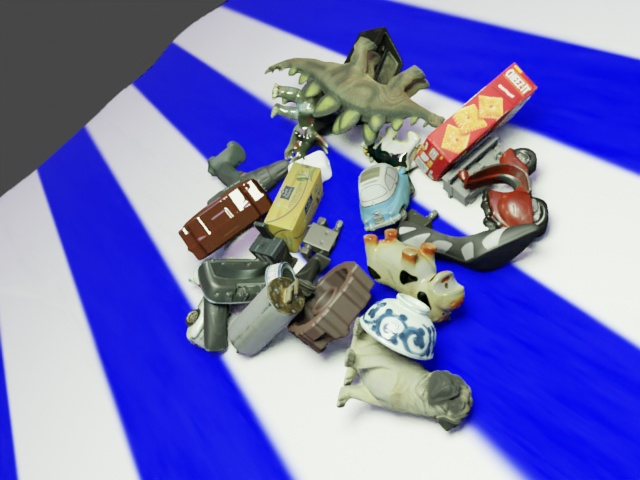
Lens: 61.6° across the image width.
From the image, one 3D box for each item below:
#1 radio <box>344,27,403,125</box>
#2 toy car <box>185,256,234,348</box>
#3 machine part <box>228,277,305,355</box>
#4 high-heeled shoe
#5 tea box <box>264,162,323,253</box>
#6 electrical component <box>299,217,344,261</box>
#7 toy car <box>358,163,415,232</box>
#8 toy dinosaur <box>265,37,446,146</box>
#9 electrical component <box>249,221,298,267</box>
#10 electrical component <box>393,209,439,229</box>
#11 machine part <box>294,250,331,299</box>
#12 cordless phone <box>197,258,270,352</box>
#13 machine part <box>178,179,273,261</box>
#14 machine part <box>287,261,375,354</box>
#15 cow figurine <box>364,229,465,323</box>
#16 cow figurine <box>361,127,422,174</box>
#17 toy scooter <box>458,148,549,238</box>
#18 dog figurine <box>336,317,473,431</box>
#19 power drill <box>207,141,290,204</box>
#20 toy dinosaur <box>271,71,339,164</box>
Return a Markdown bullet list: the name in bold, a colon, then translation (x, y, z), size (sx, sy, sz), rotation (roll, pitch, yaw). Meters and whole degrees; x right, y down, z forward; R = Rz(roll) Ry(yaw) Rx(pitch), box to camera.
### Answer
- **radio**: translation (0.120, -0.405, 1.319), size (0.073, 0.131, 0.229), rotation (1, 55, 35)
- **toy car**: translation (-0.210, 0.127, 1.115), size (0.056, 0.073, 0.202), rotation (2, 55, 39)
- **machine part**: translation (-0.100, 0.140, 0.977), size (0.243, 0.079, 0.079), rotation (-49, 30, 41)
- **high-heeled shoe**: translation (0.241, -0.013, 0.921), size (0.249, 0.086, 0.145), rotation (-30, 58, 32)
- **tea box**: translation (-0.053, -0.071, 1.158), size (0.068, 0.098, 0.169), rotation (17, 63, 13)
- **electrical component**: translation (-0.002, -0.002, 1.119), size (0.078, 0.045, 0.102), rotation (17, 64, 9)
- **toy car**: translation (0.118, -0.095, 1.060), size (0.109, 0.102, 0.162), rotation (-17, 32, 29)
- **toy dinosaur**: translation (0.068, -0.327, 1.158), size (0.472, 0.105, 0.198), rotation (37, 94, 32)
- **electrical component**: translation (-0.105, 0.017, 1.110), size (0.075, 0.119, 0.048), rotation (14, 62, 37)
- **electrical component**: translation (0.182, -0.032, 1.038), size (0.094, 0.021, 0.063), rotation (-40, 42, -4)
- **machine part**: translation (-0.021, 0.067, 1.029), size (0.084, 0.039, 0.139), rotation (-36, 11, 26)
- **cordless phone**: translation (-0.167, 0.128, 1.070), size (0.089, 0.146, 0.184), rotation (1, 90, 54)
- **machine part**: translation (-0.202, -0.048, 1.179), size (0.201, 0.087, 0.201), rotation (-36, 3, 1)
- **machine part**: translation (0.020, 0.114, 0.942), size (0.179, 0.056, 0.179), rotation (-45, 12, 12)
- **cow figurine**: translation (0.156, 0.066, 0.896), size (0.085, 0.127, 0.195), rotation (-19, 28, -32)
- **cow figurine**: translation (0.144, -0.192, 1.172), size (0.168, 0.068, 0.098), rotation (25, 76, 44)
- **toy scooter**: translation (0.312, -0.080, 0.928), size (0.135, 0.075, 0.184), rotation (-1, 62, 5)
- **dog figurine**: translation (0.135, 0.204, 0.834), size (0.191, 0.121, 0.172), rotation (11, 33, 8)
- **power drill**: translation (-0.194, -0.166, 1.364), size (0.232, 0.085, 0.207), rotation (-38, 50, 2)
- **toy dinosaur**: translation (-0.011, -0.361, 1.379), size (0.192, 0.131, 0.405), rotation (19, 45, 1)
